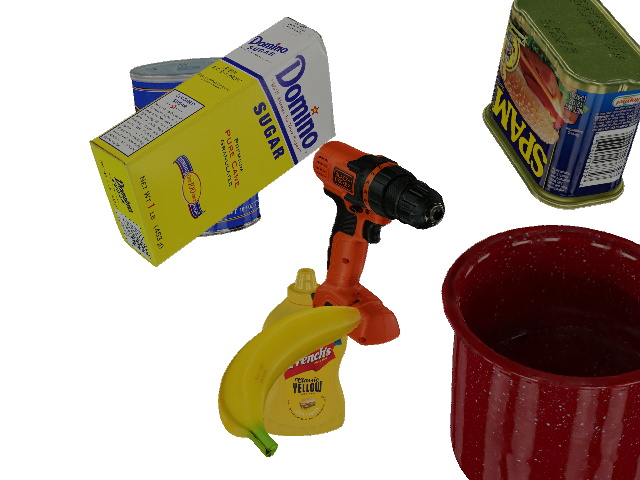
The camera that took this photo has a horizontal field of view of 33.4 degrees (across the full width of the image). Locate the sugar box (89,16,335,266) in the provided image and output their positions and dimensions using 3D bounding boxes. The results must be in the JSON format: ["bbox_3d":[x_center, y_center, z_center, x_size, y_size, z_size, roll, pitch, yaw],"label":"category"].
[{"bbox_3d":[-0.066,-0.069,0.726,0.176,0.093,0.048,-37,51,-25],"label":"sugar box"}]

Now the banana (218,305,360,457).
[{"bbox_3d":[-0.031,0.100,0.844,0.069,0.037,0.197,28,36,8],"label":"banana"}]

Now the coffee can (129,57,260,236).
[{"bbox_3d":[-0.109,-0.084,0.939,0.103,0.140,0.103,-3,16,1],"label":"coffee can"}]

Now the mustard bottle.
[{"bbox_3d":[-0.018,0.123,1.198,0.096,0.192,0.058,-2,19,-11],"label":"mustard bottle"}]

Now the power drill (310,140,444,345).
[{"bbox_3d":[0.052,0.007,1.079,0.057,0.188,0.185,-8,25,-32],"label":"power drill"}]

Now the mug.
[{"bbox_3d":[0.104,0.055,0.413,0.117,0.081,0.093,8,38,14],"label":"mug"}]

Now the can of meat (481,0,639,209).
[{"bbox_3d":[0.138,-0.083,0.603,0.057,0.084,0.102,-9,46,-14],"label":"can of meat"}]
